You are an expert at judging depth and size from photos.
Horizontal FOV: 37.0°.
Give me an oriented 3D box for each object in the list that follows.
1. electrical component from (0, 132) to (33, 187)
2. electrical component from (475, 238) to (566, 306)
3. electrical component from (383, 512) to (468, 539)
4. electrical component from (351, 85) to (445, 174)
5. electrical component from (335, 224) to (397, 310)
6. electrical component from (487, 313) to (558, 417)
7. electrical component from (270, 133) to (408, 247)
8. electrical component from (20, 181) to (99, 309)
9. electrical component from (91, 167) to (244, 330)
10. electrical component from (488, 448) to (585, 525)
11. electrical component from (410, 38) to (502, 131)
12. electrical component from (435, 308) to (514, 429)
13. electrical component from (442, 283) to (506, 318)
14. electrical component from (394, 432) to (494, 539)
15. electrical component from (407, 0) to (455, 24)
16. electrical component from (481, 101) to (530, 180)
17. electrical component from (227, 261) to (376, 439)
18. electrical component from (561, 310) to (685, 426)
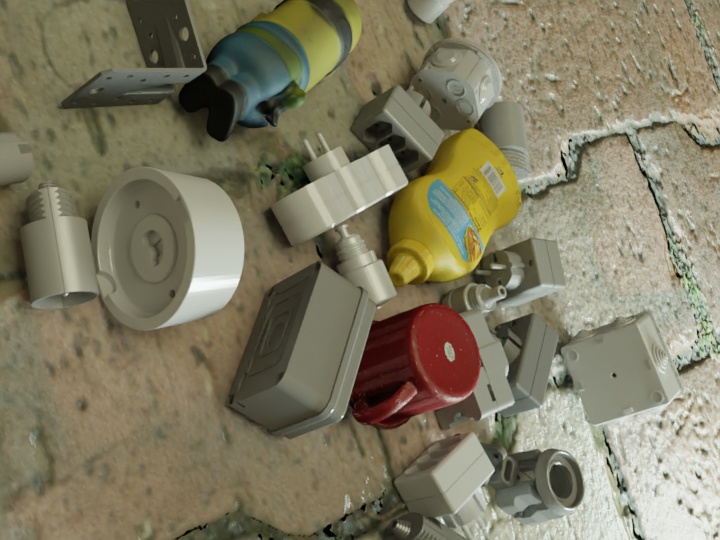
[{"bbox_3d":[-0.240,-0.070,0.691,0.046,0.040,0.040,-17,84,-51],"label":"electrical component"},{"bbox_3d":[0.140,0.002,1.000,0.077,0.066,0.047,5,69,-42],"label":"electrical component"},{"bbox_3d":[0.054,0.217,0.843,0.081,0.043,0.043,38,50,-26],"label":"electrical component"},{"bbox_3d":[0.041,-0.138,0.980,0.066,0.047,0.076,44,49,-20],"label":"electrical component"},{"bbox_3d":[0.000,0.000,0.887,0.040,0.040,0.078,-22,88,-46],"label":"electrical component"},{"bbox_3d":[0.132,0.075,0.975,0.076,0.047,0.083,40,49,-24],"label":"electrical component"},{"bbox_3d":[-0.023,-0.078,0.890,0.138,0.052,0.073,-32,95,-46],"label":"electrical component"},{"bbox_3d":[-0.199,-0.019,0.704,0.043,0.043,0.081,-1,73,-44],"label":"electrical component"},{"bbox_3d":[-0.125,-0.014,0.730,0.060,0.108,0.108,-1,73,-50],"label":"electrical component"},{"bbox_3d":[0.159,0.189,0.945,0.078,0.057,0.058,38,50,-26],"label":"electrical component"},{"bbox_3d":[0.090,-0.174,1.020,0.080,0.080,0.051,48,52,-18],"label":"electrical component"},{"bbox_3d":[0.090,0.084,0.929,0.056,0.050,0.089,-14,82,-45],"label":"electrical component"},{"bbox_3d":[0.104,0.028,0.958,0.035,0.061,0.035,19,61,-37],"label":"electrical component"},{"bbox_3d":[0.078,0.184,0.877,0.066,0.047,0.076,-35,97,-45],"label":"electrical component"},{"bbox_3d":[0.079,-0.276,1.062,0.044,0.065,0.044,33,34,-26],"label":"electrical component"},{"bbox_3d":[0.146,-0.123,1.076,0.043,0.043,0.081,14,63,-39],"label":"electrical component"},{"bbox_3d":[-0.041,0.060,0.795,0.057,0.078,0.113,35,51,-24],"label":"electrical component"},{"bbox_3d":[0.254,0.097,1.045,0.048,0.100,0.099,-19,86,-58],"label":"electrical component"}]
